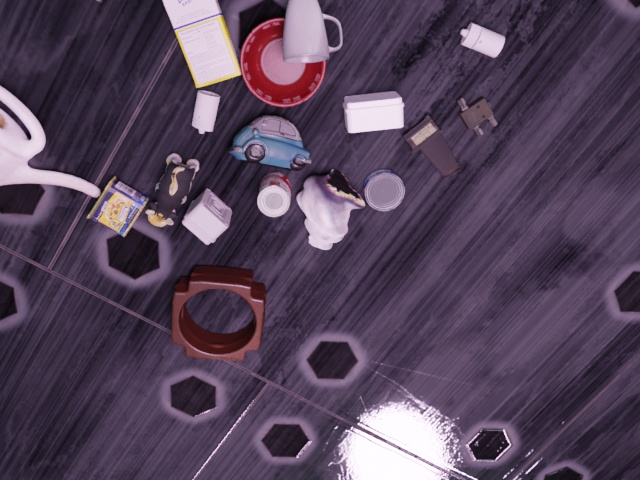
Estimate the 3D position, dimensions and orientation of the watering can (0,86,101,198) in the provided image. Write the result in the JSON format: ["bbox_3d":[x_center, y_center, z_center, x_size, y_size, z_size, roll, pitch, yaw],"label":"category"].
[{"bbox_3d":[-0.624,-0.161,1.005,0.223,0.106,0.342,-32,120,11],"label":"watering can"}]

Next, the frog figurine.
[{"bbox_3d":[0.003,-0.054,1.075,0.138,0.124,0.157,43,117,16],"label":"frog figurine"}]
